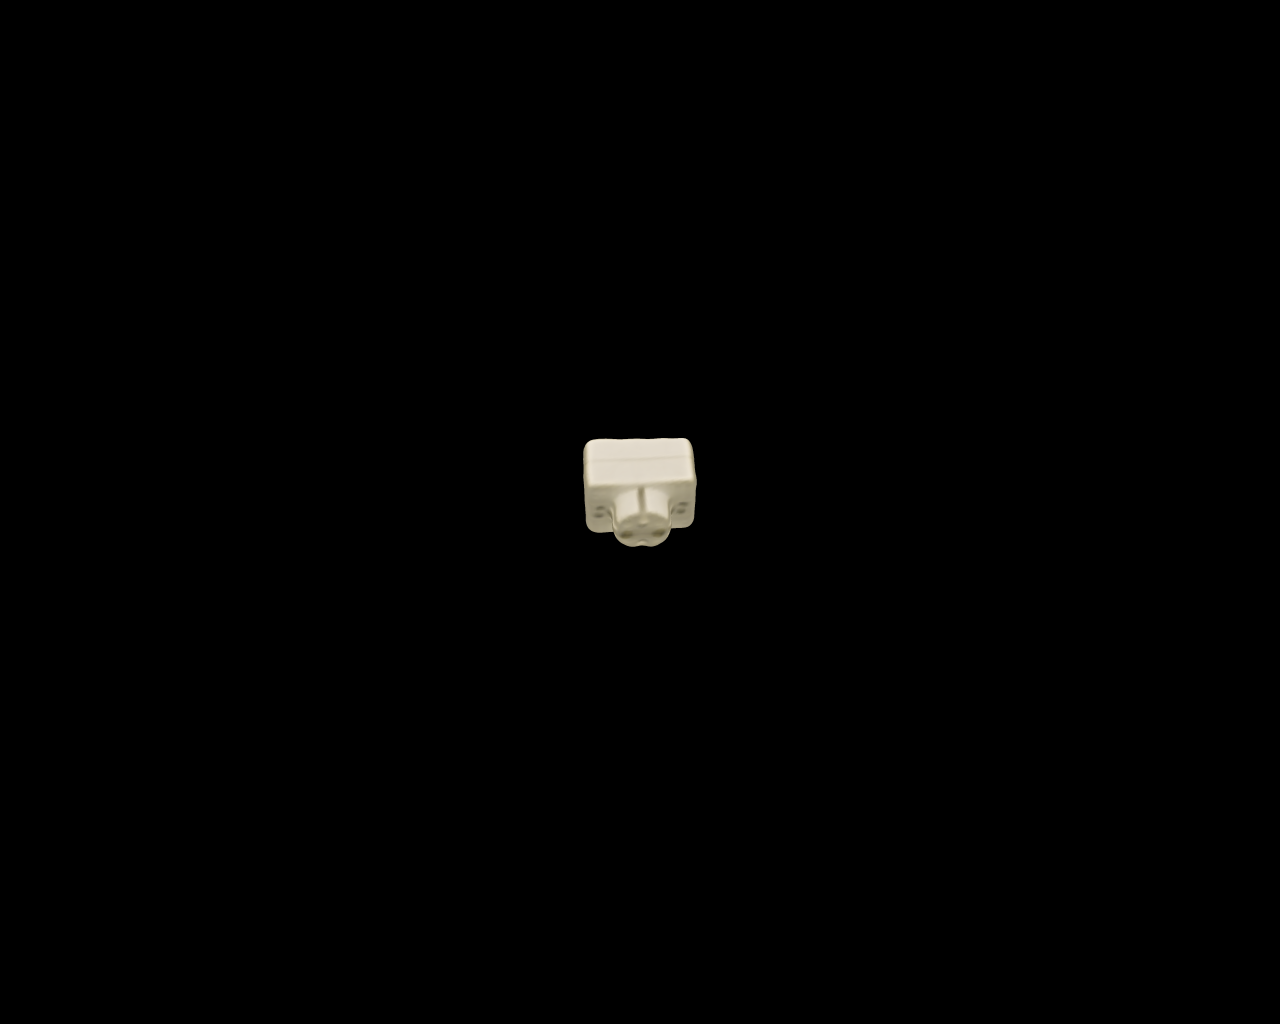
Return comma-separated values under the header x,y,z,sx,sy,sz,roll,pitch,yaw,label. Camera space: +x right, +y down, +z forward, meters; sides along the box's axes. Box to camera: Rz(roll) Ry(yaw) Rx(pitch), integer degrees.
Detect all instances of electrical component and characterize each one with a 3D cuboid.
x,y,z,sx,sy,sz,roll,pitch,yaw,label
0.001,-0.003,0.650,0.066,0.077,0.047,-2,-40,-2,electrical component
